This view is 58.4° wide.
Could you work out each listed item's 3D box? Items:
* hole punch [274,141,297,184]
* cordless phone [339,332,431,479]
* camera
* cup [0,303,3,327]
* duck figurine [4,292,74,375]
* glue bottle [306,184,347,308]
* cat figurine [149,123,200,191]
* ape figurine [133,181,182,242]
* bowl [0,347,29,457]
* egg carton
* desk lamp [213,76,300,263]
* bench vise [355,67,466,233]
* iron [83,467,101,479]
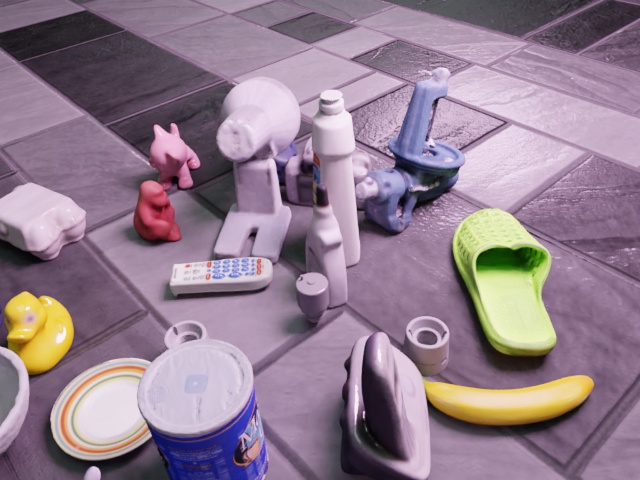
[{"bbox_3d":[-0.091,-0.156,0.996,0.101,0.091,0.108,-6,40,-4],"label":"hole punch"},{"bbox_3d":[0.065,0.136,0.558,0.094,0.185,0.147,-1,40,3],"label":"cordless phone"},{"bbox_3d":[0.023,-0.130,0.950,0.143,0.101,0.137,6,40,11],"label":"camera"},{"bbox_3d":[-0.432,0.089,0.720,0.117,0.095,0.092,15,43,21],"label":"cup"},{"bbox_3d":[-0.354,0.101,0.707,0.077,0.086,0.104,-5,40,-2],"label":"duck figurine"},{"bbox_3d":[0.007,0.003,0.733,0.037,0.173,0.078,-18,42,-17],"label":"glue bottle"},{"bbox_3d":[-0.254,-0.150,0.980,0.067,0.118,0.127,-4,40,0],"label":"cat figurine"},{"bbox_3d":[-0.251,-0.048,0.876,0.076,0.092,0.078,6,40,11],"label":"ape figurine"},{"bbox_3d":[-0.384,0.195,0.604,0.167,0.075,0.167,-2,40,2],"label":"bowl"},{"bbox_3d":[-0.442,-0.030,0.885,0.150,0.069,0.107,19,44,24],"label":"egg carton"},{"bbox_3d":[-0.096,-0.110,0.845,0.118,0.214,0.203,2,40,7],"label":"desk lamp"},{"bbox_3d":[0.144,-0.128,0.845,0.121,0.220,0.208,19,44,25],"label":"bench vise"},{"bbox_3d":[-0.205,0.302,0.410,0.118,0.142,0.258,8,41,14],"label":"iron"}]
